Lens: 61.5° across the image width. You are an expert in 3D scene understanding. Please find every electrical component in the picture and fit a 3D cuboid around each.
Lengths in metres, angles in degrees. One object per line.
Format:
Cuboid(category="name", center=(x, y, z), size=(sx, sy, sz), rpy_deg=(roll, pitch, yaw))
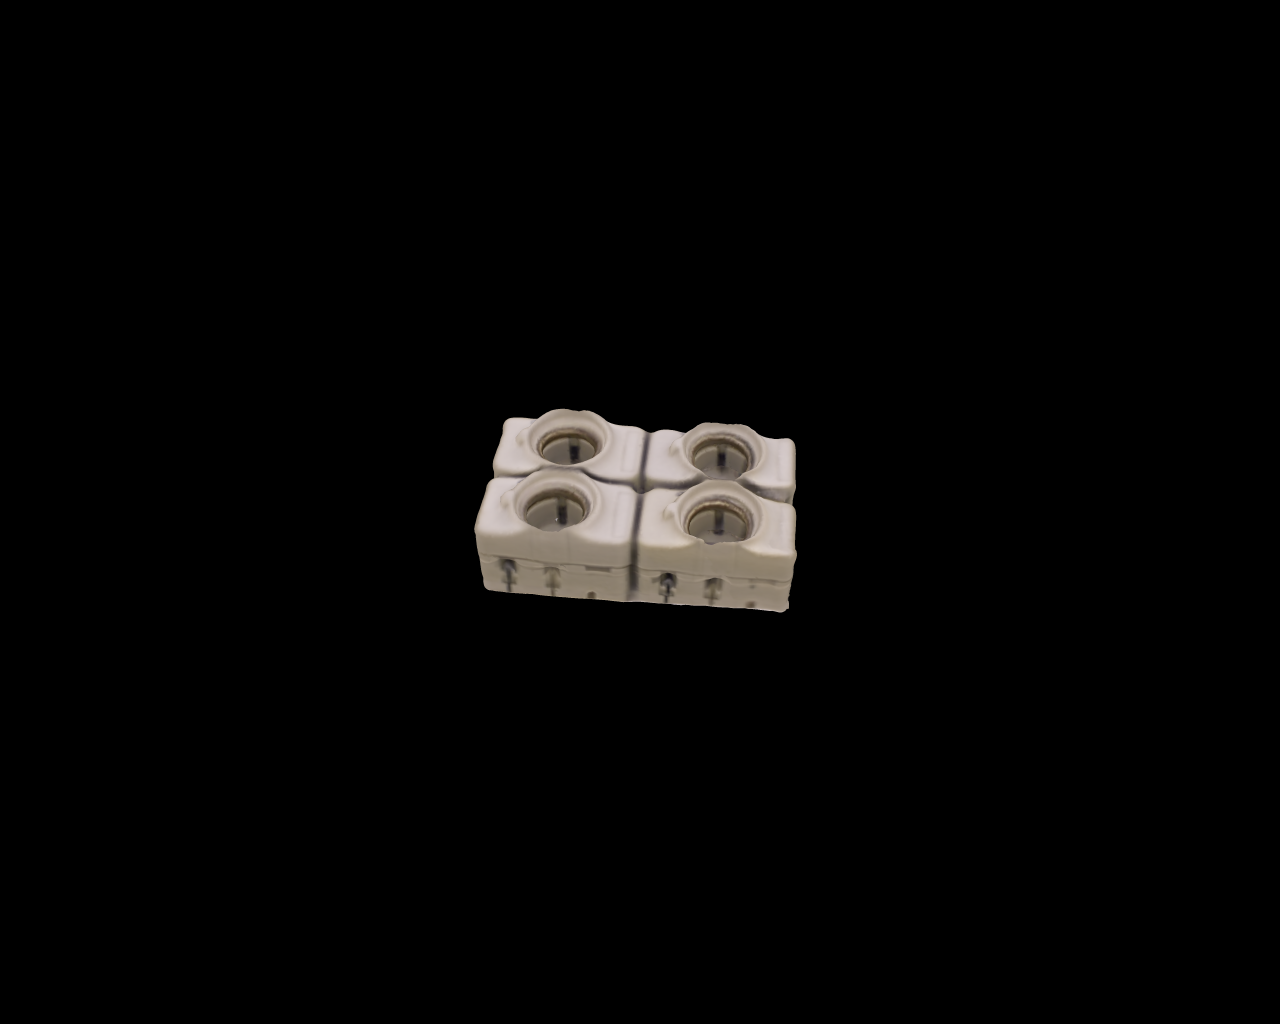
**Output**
Cuboid(category="electrical component", center=(0.001, -0.003, 0.650), size=(0.186, 0.106, 0.060), rpy_deg=(4, -43, 4))
